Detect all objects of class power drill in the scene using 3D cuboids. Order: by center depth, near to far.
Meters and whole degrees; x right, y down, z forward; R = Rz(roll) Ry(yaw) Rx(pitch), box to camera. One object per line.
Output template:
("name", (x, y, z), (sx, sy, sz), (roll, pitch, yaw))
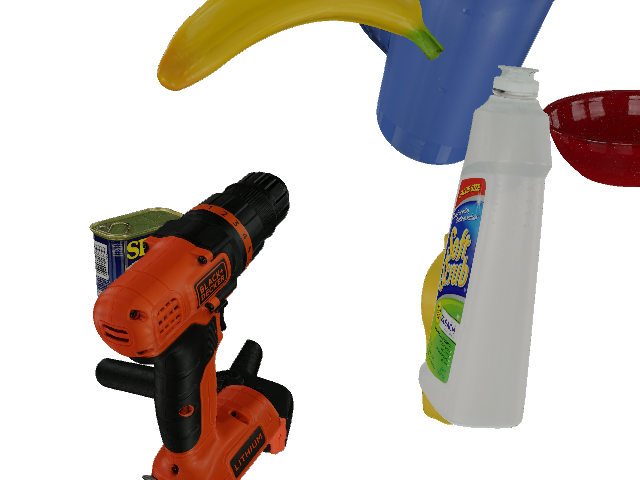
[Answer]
("power drill", (-0.071, 0.065, 0.710), (0.057, 0.188, 0.184), (13, 35, 28))

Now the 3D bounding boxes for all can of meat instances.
("can of meat", (-0.194, 0.019, 1.146), (0.058, 0.084, 0.101), (18, 25, 40))

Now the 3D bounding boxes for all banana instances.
("banana", (-0.012, -0.137, 0.654), (0.197, 0.069, 0.037), (-12, -15, -25))

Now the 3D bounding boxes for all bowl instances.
("bowl", (0.283, -0.090, 0.977), (0.162, 0.055, 0.162), (-4, 24, 1))

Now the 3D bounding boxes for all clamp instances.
("clamp", (-0.078, 0.131, 0.930), (0.164, 0.036, 0.210), (-8, 17, -37))

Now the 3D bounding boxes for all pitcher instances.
("pitcher", (0.111, -0.182, 0.925), (0.144, 0.149, 0.243), (-15, -30, -19))

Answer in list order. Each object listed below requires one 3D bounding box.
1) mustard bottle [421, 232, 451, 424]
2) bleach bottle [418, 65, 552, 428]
("mustard bottle", (0.137, 0.068, 0.991), (0.096, 0.192, 0.058), (-13, 17, -33))
("bleach bottle", (0.123, 0.001, 0.766), (0.068, 0.251, 0.102), (3, 14, -9))
